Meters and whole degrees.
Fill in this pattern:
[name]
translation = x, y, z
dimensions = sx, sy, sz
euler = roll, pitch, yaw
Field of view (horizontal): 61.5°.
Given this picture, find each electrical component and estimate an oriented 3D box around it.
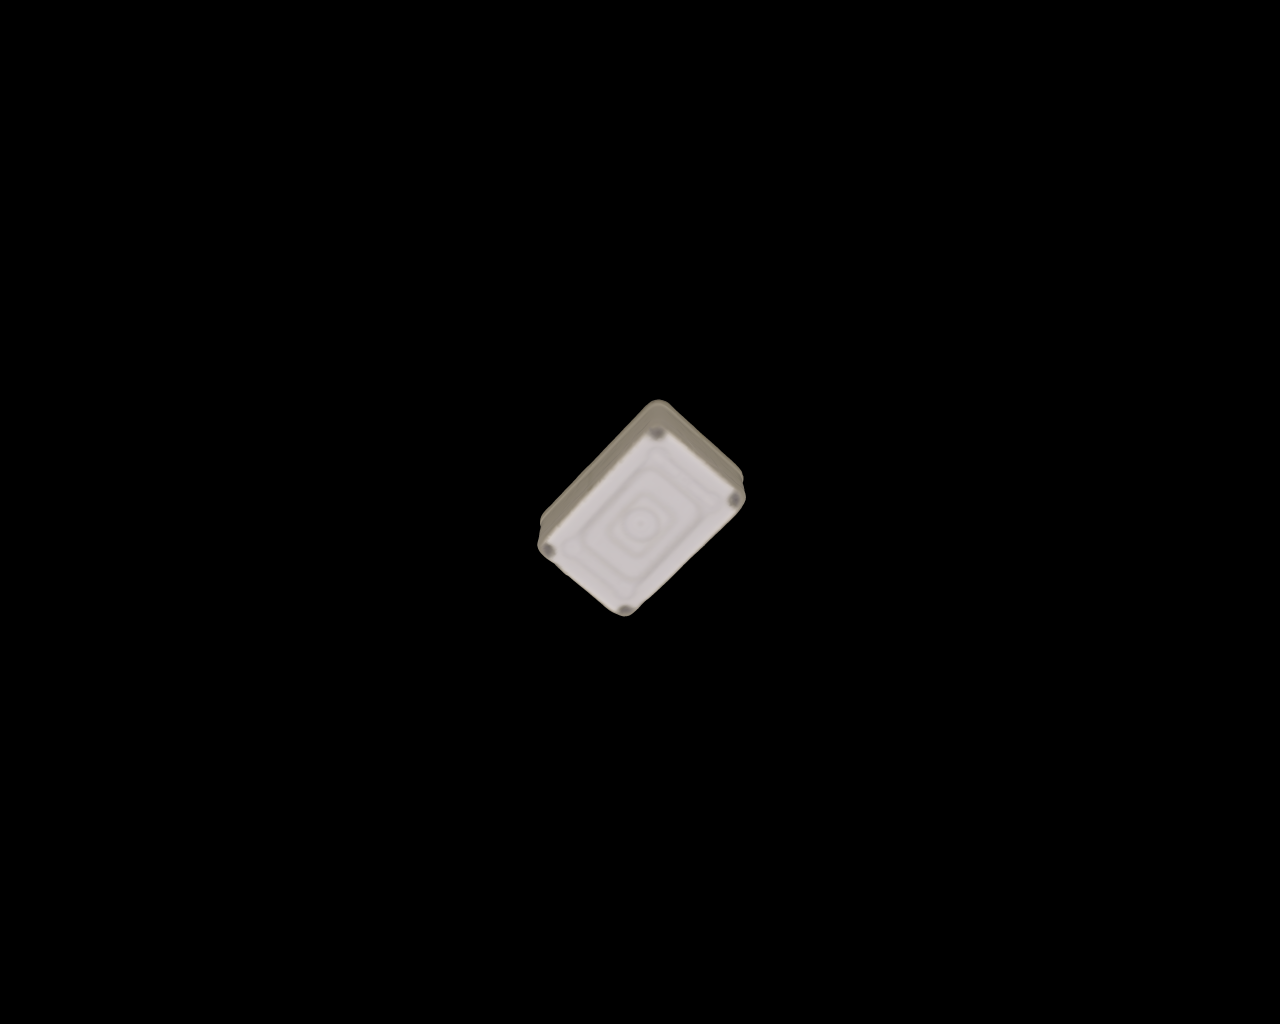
[electrical component]
translation = 0.001, -0.003, 0.650
dimensions = 0.078, 0.113, 0.057
euler = 41, 16, -14
